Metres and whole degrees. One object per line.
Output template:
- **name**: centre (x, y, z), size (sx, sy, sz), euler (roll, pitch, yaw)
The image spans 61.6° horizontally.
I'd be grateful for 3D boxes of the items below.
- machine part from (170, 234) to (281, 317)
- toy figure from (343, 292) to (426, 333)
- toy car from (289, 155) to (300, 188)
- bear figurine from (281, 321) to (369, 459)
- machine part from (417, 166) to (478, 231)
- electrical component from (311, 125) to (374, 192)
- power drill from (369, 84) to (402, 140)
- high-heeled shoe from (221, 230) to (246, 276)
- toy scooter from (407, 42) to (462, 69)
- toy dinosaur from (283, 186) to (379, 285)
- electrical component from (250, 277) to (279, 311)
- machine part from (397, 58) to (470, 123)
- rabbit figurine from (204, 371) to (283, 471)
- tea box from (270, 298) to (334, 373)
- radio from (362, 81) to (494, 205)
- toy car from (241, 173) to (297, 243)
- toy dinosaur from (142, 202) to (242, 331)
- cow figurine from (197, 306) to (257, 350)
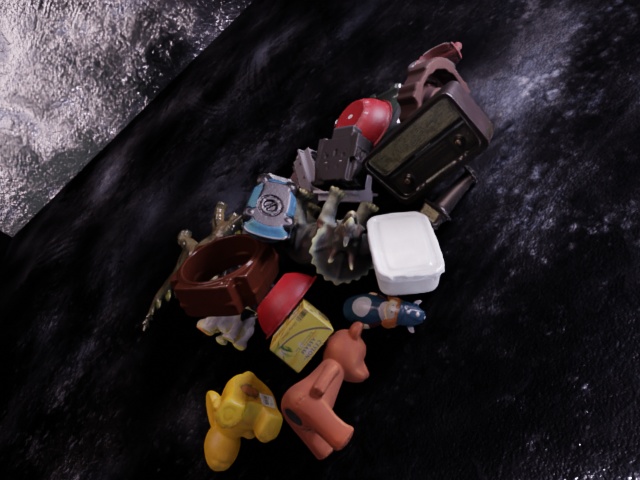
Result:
- **machine part**: centre (-0.202, 0.070, 1.155), size (0.202, 0.087, 0.201), euler (-6, 32, 26)
- **toy figure**: centre (0.110, 0.126, 0.940), size (0.155, 0.058, 0.064), euler (-3, 93, 44)
- **toy car**: centre (-0.058, -0.136, 1.368), size (0.089, 0.053, 0.202), euler (25, 78, 33)
- **bear figurine**: centre (0.030, 0.240, 0.891), size (0.196, 0.132, 0.120), euler (-38, -11, -37)
- **machine part**: centre (0.240, -0.079, 1.007), size (0.139, 0.039, 0.084), euler (-49, 27, 3)
- **electrical component**: centre (0.048, -0.171, 1.126), size (0.115, 0.058, 0.134), euler (-1, 73, 41)
- **power drill**: centre (0.143, -0.253, 1.238), size (0.232, 0.086, 0.207), euler (-21, 40, 36)
- **high-heeled shoe**: centre (-0.191, 0.017, 1.327), size (0.145, 0.086, 0.249), euler (-22, 54, 21)
- **toy scooter**: centre (0.272, -0.392, 1.234), size (0.135, 0.075, 0.184), euler (-29, 35, 24)
- **toy dinosaur**: centre (-0.009, -0.006, 1.146), size (0.405, 0.131, 0.192), euler (-4, 60, 55)
- **electrical component**: centre (-0.122, 0.122, 1.179), size (0.075, 0.047, 0.119), euler (-44, 23, 7)
- **machine part**: centre (0.231, -0.271, 1.085), size (0.056, 0.179, 0.179), euler (4, 61, 53)
- **rabbit figurine**: centre (-0.169, 0.338, 0.998), size (0.173, 0.122, 0.163), euler (-65, 30, 10)
- **tea box**: centre (-0.034, 0.168, 0.977), size (0.098, 0.068, 0.169), euler (-51, 2, -1)
- **radio**: centre (0.201, -0.172, 1.004), size (0.229, 0.131, 0.073), euler (-38, 11, 44)
- **toy car**: centre (-0.108, -0.056, 1.136), size (0.103, 0.109, 0.162), euler (117, 165, -57)
- **toy dinosaur**: centre (-0.323, 0.056, 1.435), size (0.471, 0.105, 0.199), euler (-43, 39, 16)
- **cow figurine**: centre (-0.212, 0.184, 1.221), size (0.168, 0.068, 0.098), euler (6, 56, 46)
